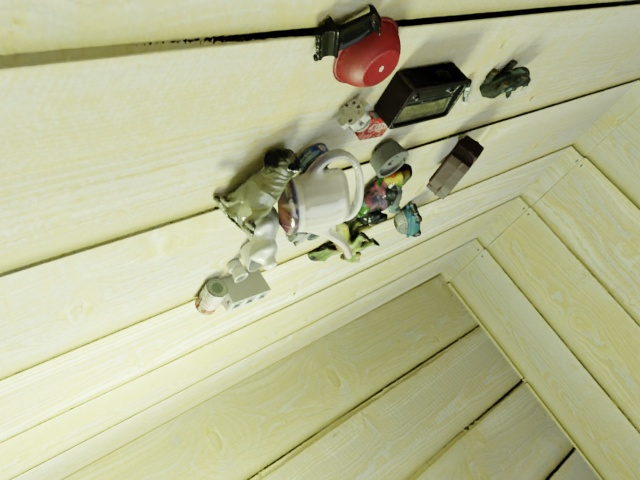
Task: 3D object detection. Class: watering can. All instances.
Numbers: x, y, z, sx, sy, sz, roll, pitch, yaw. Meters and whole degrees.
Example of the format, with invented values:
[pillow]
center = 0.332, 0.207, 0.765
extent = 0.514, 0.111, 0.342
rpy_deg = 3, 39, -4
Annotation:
[watering can]
center = 0.004, -0.064, 1.275
extent = 0.225, 0.106, 0.339
rpy_deg = -13, 129, -17

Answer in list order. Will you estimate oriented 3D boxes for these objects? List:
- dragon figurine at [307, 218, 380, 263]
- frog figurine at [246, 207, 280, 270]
[dragon figurine]
center = 0.065, 0.020, 1.828
extent = 0.240, 0.124, 0.407
rpy_deg = -33, 154, 20
[frog figurine]
center = -0.136, -0.014, 1.275
extent = 0.124, 0.161, 0.134
rpy_deg = -29, 159, -21
